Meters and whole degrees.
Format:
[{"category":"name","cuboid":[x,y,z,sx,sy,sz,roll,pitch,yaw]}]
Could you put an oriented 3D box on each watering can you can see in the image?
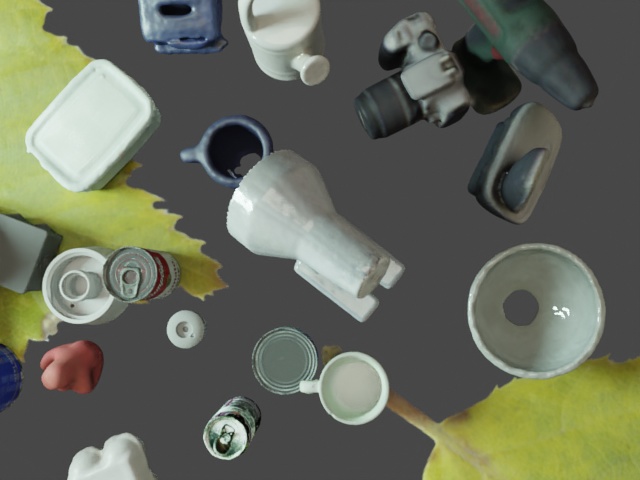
[{"category":"watering can","cuboid":[-0.042,-0.272,0.705,0.173,0.194,0.101,39,89,4]}]

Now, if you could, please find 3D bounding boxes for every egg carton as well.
[{"category":"egg carton","cuboid":[-0.257,0.331,0.737,0.107,0.069,0.150,-24,86,1]}]

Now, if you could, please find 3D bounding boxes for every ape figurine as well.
[{"category":"ape figurine","cuboid":[-0.325,0.169,0.739,0.076,0.092,0.078,-38,85,0]}]

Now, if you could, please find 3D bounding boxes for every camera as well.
[{"category":"camera","cuboid":[0.108,-0.203,0.740,0.137,0.101,0.143,-27,85,1]}]

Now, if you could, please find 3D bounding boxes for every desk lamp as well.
[{"category":"desk lamp","cuboid":[0.006,0.002,0.675,0.203,0.213,0.118,37,89,4]}]

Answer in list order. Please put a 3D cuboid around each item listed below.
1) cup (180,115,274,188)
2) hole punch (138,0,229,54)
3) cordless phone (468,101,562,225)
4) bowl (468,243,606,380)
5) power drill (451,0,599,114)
[{"category":"cup","cuboid":[-0.114,-0.106,0.747,0.117,0.095,0.092,-5,86,2]},{"category":"hole punch","cuboid":[-0.184,-0.308,0.765,0.108,0.091,0.101,-1,86,3]},{"category":"cordless phone","cuboid":[0.253,-0.100,0.685,0.094,0.185,0.148,22,87,4]},{"category":"bowl","cuboid":[0.264,0.089,0.728,0.167,0.075,0.167,0,86,3]},{"category":"power drill","cuboid":[0.221,-0.227,0.683,0.075,0.208,0.229,-34,85,0]}]
